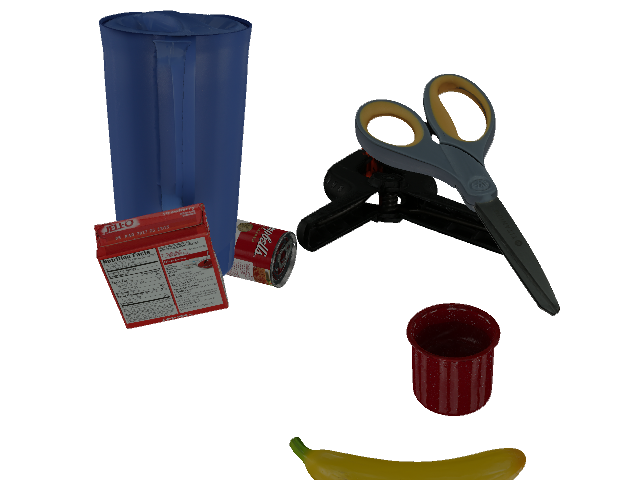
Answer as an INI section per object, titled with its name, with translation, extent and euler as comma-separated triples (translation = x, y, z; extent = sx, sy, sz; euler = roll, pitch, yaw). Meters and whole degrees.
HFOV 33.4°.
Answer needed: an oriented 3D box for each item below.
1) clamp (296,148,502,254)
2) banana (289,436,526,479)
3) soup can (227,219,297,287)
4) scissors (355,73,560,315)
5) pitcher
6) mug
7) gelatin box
[clamp]
translation = 0.064, -0.032, 0.859
extent = 0.164, 0.036, 0.210
euler = 4, 20, -2
[banana]
translation = 0.075, 0.186, 0.857
extent = 0.197, 0.037, 0.069
euler = 6, 38, -6
[soup can]
translation = -0.087, 0.011, 1.260
extent = 0.102, 0.068, 0.068
euler = 14, 5, 20
[scissors]
translation = 0.072, -0.031, 0.618
extent = 0.096, 0.016, 0.201
euler = -4, 45, 1
[pitcher]
translation = -0.131, -0.081, 0.966
extent = 0.145, 0.243, 0.148
euler = 17, 25, 36
[mug]
translation = 0.141, 0.117, 1.092
extent = 0.093, 0.081, 0.117
euler = 19, 40, 31
[gelatin box]
translation = -0.105, 0.018, 0.714
extent = 0.073, 0.030, 0.089
euler = -12, -38, -3
